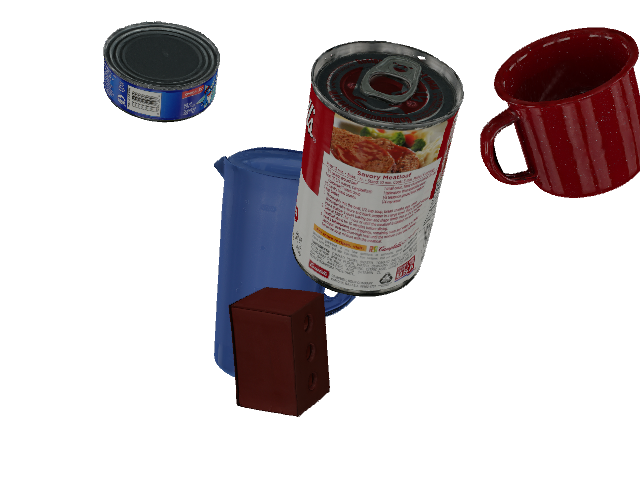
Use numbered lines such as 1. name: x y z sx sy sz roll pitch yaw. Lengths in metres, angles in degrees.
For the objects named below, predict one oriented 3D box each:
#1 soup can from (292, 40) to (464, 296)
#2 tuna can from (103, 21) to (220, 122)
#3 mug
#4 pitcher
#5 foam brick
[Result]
1. soup can: 0.024 -0.032 0.500 0.068 0.102 0.068 5 41 -4
2. tuna can: -0.119 -0.126 0.799 0.086 0.034 0.086 6 43 -6
3. mug: 0.160 -0.077 0.707 0.117 0.081 0.093 -29 33 -7
4. pitcher: -0.040 0.029 1.147 0.144 0.243 0.149 0 19 -23
5. foam brick: -0.029 0.078 0.766 0.051 0.078 0.052 4 17 28
